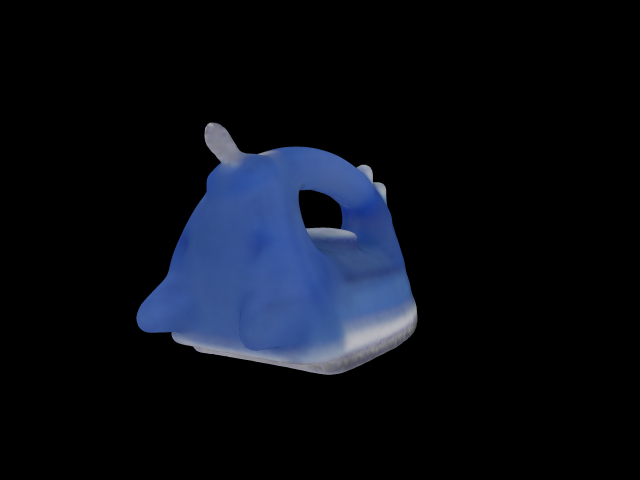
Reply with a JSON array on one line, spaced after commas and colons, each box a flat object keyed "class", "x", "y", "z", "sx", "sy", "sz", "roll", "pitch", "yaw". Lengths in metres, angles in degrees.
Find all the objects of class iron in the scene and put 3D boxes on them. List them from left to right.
[{"class": "iron", "x": 0.004, "y": 0.001, "z": 0.400, "sx": 0.118, "sy": 0.141, "sz": 0.259, "roll": 3, "pitch": 5, "yaw": 32}]
